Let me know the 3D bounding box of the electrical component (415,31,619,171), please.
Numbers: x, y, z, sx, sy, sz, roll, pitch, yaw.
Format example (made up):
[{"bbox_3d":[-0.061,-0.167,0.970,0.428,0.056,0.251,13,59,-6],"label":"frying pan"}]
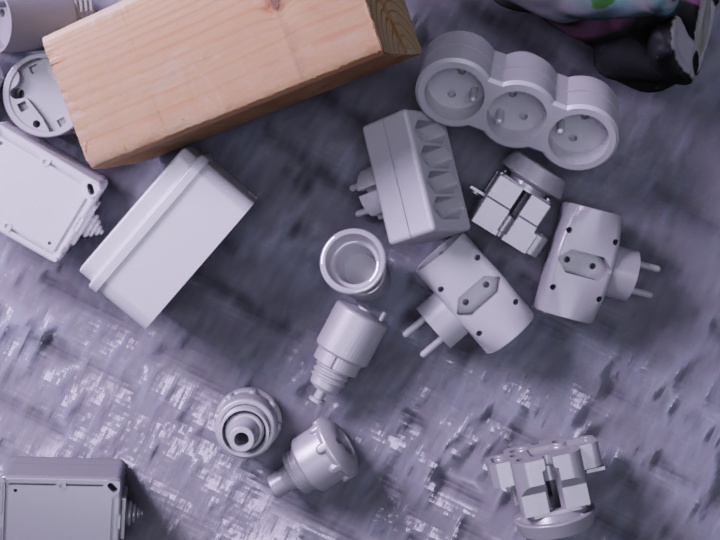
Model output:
[{"bbox_3d":[0.108,-0.123,0.726,0.138,0.073,0.052,19,131,-4],"label":"electrical component"}]

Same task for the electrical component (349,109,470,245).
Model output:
[{"bbox_3d":[0.024,-0.057,0.735,0.076,0.047,0.083,-18,82,37],"label":"electrical component"}]

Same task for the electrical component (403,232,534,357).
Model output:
[{"bbox_3d":[0.066,0.027,0.748,0.079,0.043,0.077,-41,95,3],"label":"electrical component"}]

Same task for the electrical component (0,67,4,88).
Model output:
[{"bbox_3d":[-0.270,-0.119,0.721,0.048,0.066,0.055,17,115,-35],"label":"electrical component"}]

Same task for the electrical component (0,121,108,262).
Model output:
[{"bbox_3d":[-0.216,-0.051,0.729,0.096,0.061,0.061,31,94,-12],"label":"electrical component"}]

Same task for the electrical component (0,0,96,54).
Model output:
[{"bbox_3d":[-0.209,-0.167,0.711,0.043,0.081,0.043,12,109,36],"label":"electrical component"}]

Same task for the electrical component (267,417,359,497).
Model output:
[{"bbox_3d":[-0.035,0.137,0.757,0.062,0.048,0.048,-34,95,9],"label":"electrical component"}]

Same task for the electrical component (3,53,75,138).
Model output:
[{"bbox_3d":[-0.206,-0.117,0.726,0.055,0.047,0.055,0,96,-1],"label":"electrical component"}]

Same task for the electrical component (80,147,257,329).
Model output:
[{"bbox_3d":[-0.127,-0.024,0.722,0.057,0.078,0.113,41,93,-7],"label":"electrical component"}]

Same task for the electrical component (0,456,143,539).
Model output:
[{"bbox_3d":[-0.200,0.166,0.751,0.096,0.061,0.061,3,96,-9],"label":"electrical component"}]

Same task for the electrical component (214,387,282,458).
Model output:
[{"bbox_3d":[-0.079,0.109,0.743,0.048,0.062,0.048,0,95,-1],"label":"electrical component"}]

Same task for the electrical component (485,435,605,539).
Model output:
[{"bbox_3d":[0.133,0.153,0.755,0.078,0.058,0.057,-12,93,0],"label":"electrical component"}]

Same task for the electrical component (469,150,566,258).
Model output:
[{"bbox_3d":[0.109,-0.049,0.741,0.066,0.048,0.055,32,102,-4],"label":"electrical component"}]

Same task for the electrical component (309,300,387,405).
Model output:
[{"bbox_3d":[-0.013,0.058,0.751,0.040,0.040,0.078,28,94,-4],"label":"electrical component"}]

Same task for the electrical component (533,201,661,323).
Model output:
[{"bbox_3d":[0.169,-0.001,0.747,0.079,0.043,0.077,15,95,-3],"label":"electrical component"}]

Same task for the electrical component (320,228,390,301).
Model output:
[{"bbox_3d":[0.000,0.000,0.733,0.044,0.065,0.044,-2,79,8],"label":"electrical component"}]
